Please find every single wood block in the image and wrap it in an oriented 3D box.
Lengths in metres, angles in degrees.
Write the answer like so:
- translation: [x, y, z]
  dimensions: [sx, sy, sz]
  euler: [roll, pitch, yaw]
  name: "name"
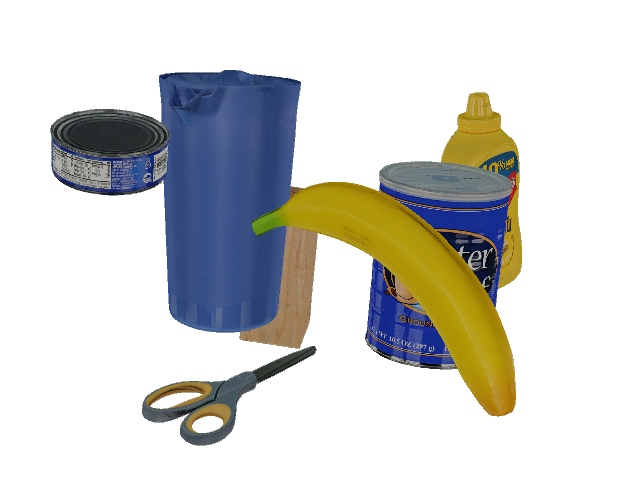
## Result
- translation: [-0.057, 0.034, 1.494]
  dimensions: [0.090, 0.206, 0.090]
  euler: [8, 22, 6]
  name: "wood block"

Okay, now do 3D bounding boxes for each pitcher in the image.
- translation: [-0.084, -0.043, 1.034]
  dimensions: [0.149, 0.243, 0.145]
  euler: [-1, 15, -17]
  name: "pitcher"

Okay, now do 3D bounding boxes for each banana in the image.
- translation: [0.051, 0.021, 0.645]
  dimensions: [0.198, 0.070, 0.037]
  euler: [38, 23, 17]
  name: "banana"

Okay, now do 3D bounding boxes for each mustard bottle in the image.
- translation: [0.155, -0.048, 1.036]
  dimensions: [0.096, 0.192, 0.058]
  euler: [-21, 25, -38]
  name: "mustard bottle"

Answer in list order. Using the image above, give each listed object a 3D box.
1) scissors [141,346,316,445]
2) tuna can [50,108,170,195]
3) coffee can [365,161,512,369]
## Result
- translation: [-0.069, 0.148, 1.020]
  dimensions: [0.201, 0.016, 0.096]
  euler: [-11, 32, -28]
  name: "scissors"
- translation: [-0.154, -0.065, 0.784]
  dimensions: [0.086, 0.034, 0.086]
  euler: [6, 27, -3]
  name: "tuna can"
- translation: [0.092, 0.017, 0.842]
  dimensions: [0.103, 0.140, 0.103]
  euler: [4, 17, -1]
  name: "coffee can"
